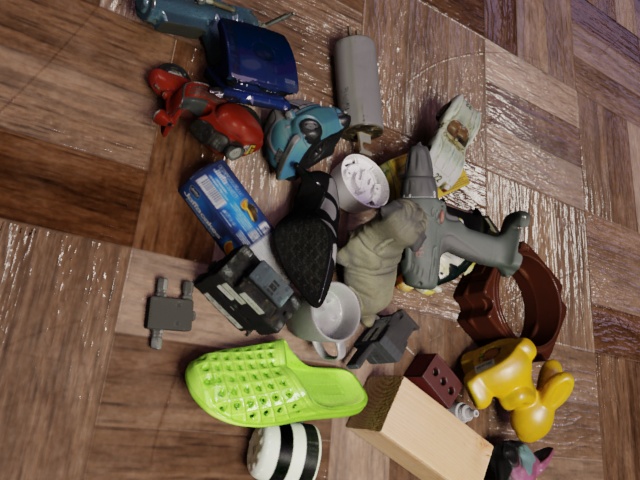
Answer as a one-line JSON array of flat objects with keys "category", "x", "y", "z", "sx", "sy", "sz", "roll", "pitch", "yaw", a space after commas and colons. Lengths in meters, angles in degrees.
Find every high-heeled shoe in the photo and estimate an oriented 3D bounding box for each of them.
[{"category": "high-heeled shoe", "x": -0.002, "y": -0.002, "z": 0.783, "sx": 0.145, "sy": 0.086, "sz": 0.249, "roll": 47, "pitch": 33, "yaw": -58}]

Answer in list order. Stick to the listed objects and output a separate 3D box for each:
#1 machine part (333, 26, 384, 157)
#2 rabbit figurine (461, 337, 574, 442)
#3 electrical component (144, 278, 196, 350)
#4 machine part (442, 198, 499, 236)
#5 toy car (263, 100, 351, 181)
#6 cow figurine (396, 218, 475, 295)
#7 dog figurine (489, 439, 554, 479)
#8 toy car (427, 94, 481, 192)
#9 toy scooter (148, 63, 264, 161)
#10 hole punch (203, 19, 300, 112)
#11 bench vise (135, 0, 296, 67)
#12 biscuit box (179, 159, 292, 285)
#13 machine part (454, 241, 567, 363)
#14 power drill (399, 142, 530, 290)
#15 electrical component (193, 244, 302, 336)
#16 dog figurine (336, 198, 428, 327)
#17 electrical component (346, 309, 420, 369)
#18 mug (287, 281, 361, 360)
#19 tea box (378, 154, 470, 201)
[{"category": "machine part", "x": 0.066, "y": -0.262, "z": 0.934, "sx": 0.079, "sy": 0.079, "sz": 0.243, "roll": 5, "pitch": 76, "yaw": -31}, {"category": "rabbit figurine", "x": 0.341, "y": 0.254, "z": 0.911, "sx": 0.162, "sy": 0.122, "sz": 0.173, "roll": -29, "pitch": 93, "yaw": 7}, {"category": "electrical component", "x": -0.195, "y": 0.097, "z": 0.705, "sx": 0.063, "sy": 0.021, "sz": 0.094, "roll": 12, "pitch": 70, "yaw": -30}, {"category": "machine part", "x": 0.279, "y": -0.038, "z": 1.016, "sx": 0.139, "sy": 0.039, "sz": 0.084, "roll": 15, "pitch": 37, "yaw": -22}, {"category": "toy car", "x": -0.032, "y": -0.171, "z": 0.836, "sx": 0.103, "sy": 0.109, "sz": 0.162, "roll": 42, "pitch": 48, "yaw": 8}, {"category": "cow figurine", "x": 0.208, "y": 0.045, "z": 0.935, "sx": 0.167, "sy": 0.068, "sz": 0.098, "roll": -45, "pitch": 99, "yaw": -15}, {"category": "dog figurine", "x": 0.333, "y": 0.447, "z": 0.891, "sx": 0.191, "sy": 0.108, "sz": 0.219, "roll": 50, "pitch": 55, "yaw": -10}, {"category": "toy car", "x": 0.228, "y": -0.171, "z": 0.940, "sx": 0.073, "sy": 0.056, "sz": 0.202, "roll": 38, "pitch": 59, "yaw": -17}, {"category": "toy scooter", "x": -0.165, "y": -0.167, "z": 0.746, "sx": 0.184, "sy": 0.075, "sz": 0.135, "roll": 33, "pitch": 30, "yaw": -15}, {"category": "hole punch", "x": -0.092, "y": -0.243, "z": 0.755, "sx": 0.142, "sy": 0.092, "sz": 0.116, "roll": 5, "pitch": 35, "yaw": -34}, {"category": "bench vise", "x": -0.175, "y": -0.384, "z": 0.795, "sx": 0.223, "sy": 0.129, "sz": 0.240, "roll": -10, "pitch": 87, "yaw": -36}, {"category": "biscuit box", "x": -0.112, "y": -0.013, "z": 0.763, "sx": 0.059, "sy": 0.063, "sz": 0.202, "roll": -41, "pitch": 99, "yaw": -33}, {"category": "machine part", "x": 0.364, "y": 0.118, "z": 1.011, "sx": 0.201, "sy": 0.087, "sz": 0.201, "roll": 46, "pitch": 58, "yaw": -15}, {"category": "power drill", "x": 0.225, "y": -0.028, "z": 0.862, "sx": 0.207, "sy": 0.086, "sz": 0.232, "roll": 9, "pitch": 88, "yaw": -13}, {"category": "electrical component", "x": -0.093, "y": 0.069, "z": 0.710, "sx": 0.114, "sy": 0.134, "sz": 0.058, "roll": 47, "pitch": 58, "yaw": -15}, {"category": "dog figurine", "x": 0.095, "y": 0.038, "z": 0.802, "sx": 0.121, "sy": 0.191, "sz": 0.172, "roll": -30, "pitch": 95, "yaw": -34}, {"category": "electrical component", "x": 0.094, "y": 0.165, "z": 0.836, "sx": 0.047, "sy": 0.075, "sz": 0.119, "roll": 48, "pitch": 54, "yaw": -12}, {"category": "mug", "x": 0.000, "y": 0.117, "z": 0.771, "sx": 0.081, "sy": 0.107, "sz": 0.109, "roll": -21, "pitch": 92, "yaw": -34}, {"category": "tea box", "x": 0.180, "y": -0.112, "z": 0.969, "sx": 0.169, "sy": 0.068, "sz": 0.098, "roll": -22, "pitch": 89, "yaw": -36}]
